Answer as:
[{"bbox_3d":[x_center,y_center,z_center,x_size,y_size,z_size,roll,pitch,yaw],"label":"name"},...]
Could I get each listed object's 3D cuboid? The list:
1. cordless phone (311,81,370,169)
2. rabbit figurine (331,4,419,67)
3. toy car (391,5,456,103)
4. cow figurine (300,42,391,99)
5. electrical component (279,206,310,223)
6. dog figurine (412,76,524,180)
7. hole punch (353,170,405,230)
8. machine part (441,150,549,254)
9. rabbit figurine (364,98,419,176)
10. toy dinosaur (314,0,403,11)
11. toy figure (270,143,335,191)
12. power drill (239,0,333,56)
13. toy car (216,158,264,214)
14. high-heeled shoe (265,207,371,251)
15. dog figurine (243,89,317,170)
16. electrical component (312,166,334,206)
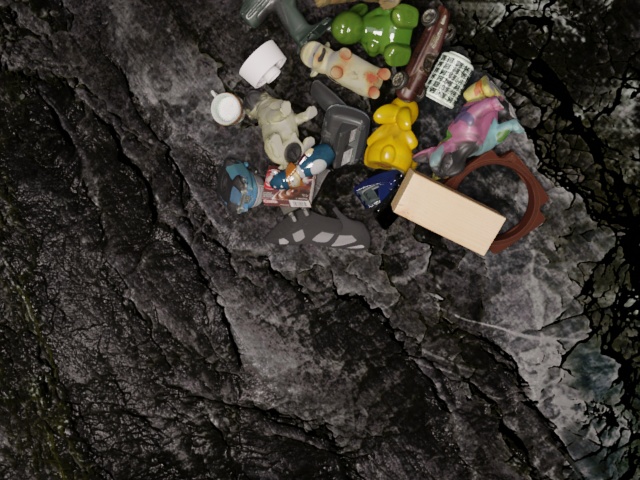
[{"bbox_3d":[0.025,-0.268,1.239,0.184,0.089,0.146,51,152,27],"label":"cordless phone"},{"bbox_3d":[0.103,-0.454,1.139,0.170,0.159,0.121,2,123,-14],"label":"rabbit figurine"},{"bbox_3d":[0.220,-0.380,1.112,0.053,0.089,0.202,37,104,43],"label":"toy car"},{"bbox_3d":[0.049,-0.383,1.195,0.195,0.127,0.085,22,100,-11],"label":"cow figurine"},{"bbox_3d":[-0.065,-0.090,1.256,0.063,0.021,0.094,-26,93,14],"label":"electrical component"},{"bbox_3d":[0.304,-0.225,1.149,0.219,0.192,0.108,-36,123,27],"label":"dog figurine"},{"bbox_3d":[0.147,-0.102,1.218,0.116,0.142,0.092,-45,59,-1],"label":"hole punch"},{"bbox_3d":[0.380,-0.086,1.190,0.201,0.087,0.201,-37,92,15],"label":"machine part"},{"bbox_3d":[0.164,-0.244,1.188,0.122,0.162,0.173,20,86,20],"label":"rabbit figurine"},{"bbox_3d":[0.149,-0.518,1.056,0.472,0.198,0.104,14,122,28],"label":"toy dinosaur"},{"bbox_3d":[-0.040,-0.155,1.173,0.154,0.058,0.064,-36,109,-10],"label":"toy figure"},{"bbox_3d":[-0.056,-0.539,1.205,0.232,0.086,0.207,-42,94,15],"label":"power drill"},{"bbox_3d":[-0.181,-0.127,1.286,0.103,0.162,0.109,3,115,-31],"label":"toy car"},{"bbox_3d":[-0.003,-0.004,1.309,0.249,0.086,0.145,-18,128,32],"label":"high-heeled shoe"},{"bbox_3d":[-0.113,-0.253,1.237,0.191,0.121,0.172,23,97,46],"label":"dog figurine"},{"bbox_3d":[-0.047,-0.142,1.284,0.115,0.058,0.134,35,105,6],"label":"electrical component"}]
